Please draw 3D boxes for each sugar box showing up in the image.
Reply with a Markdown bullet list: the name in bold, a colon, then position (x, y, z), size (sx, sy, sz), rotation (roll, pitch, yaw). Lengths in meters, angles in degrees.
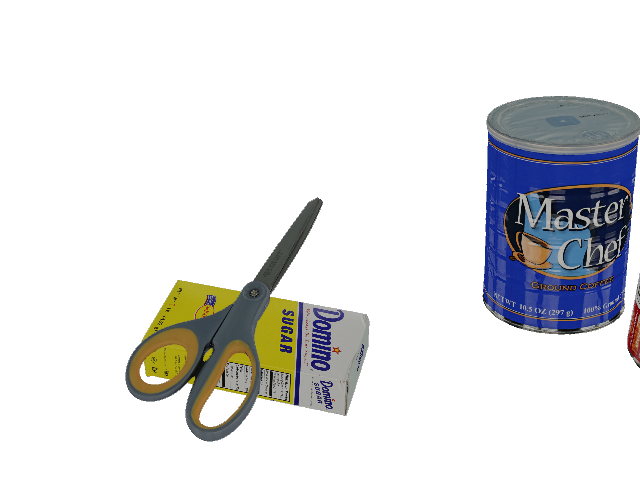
- **sugar box**: position (-0.052, 0.088, 0.904), size (0.176, 0.048, 0.093), rotation (7, 35, 11)

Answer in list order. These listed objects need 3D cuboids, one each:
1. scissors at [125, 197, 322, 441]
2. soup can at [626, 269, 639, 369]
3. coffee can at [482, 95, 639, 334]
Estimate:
- **scissors**: position (-0.064, 0.042, 0.712), size (0.096, 0.201, 0.016), rotation (7, -39, 10)
- **soup can**: position (0.189, 0.015, 0.510), size (0.068, 0.102, 0.068), rotation (2, 28, -1)
- **coffee can**: position (0.167, -0.020, 0.753), size (0.103, 0.140, 0.103), rotation (-2, 25, 1)
